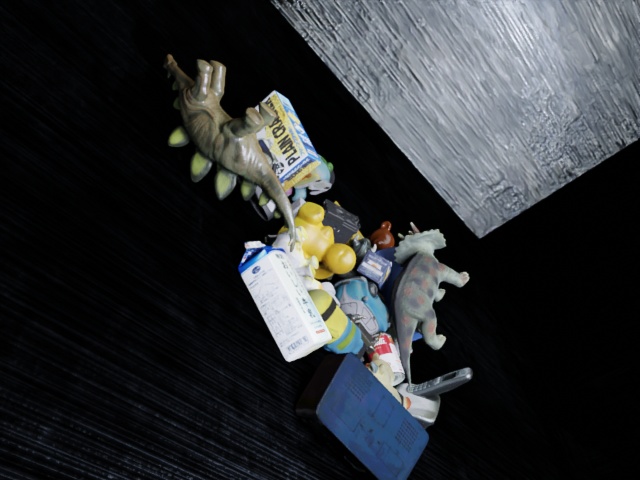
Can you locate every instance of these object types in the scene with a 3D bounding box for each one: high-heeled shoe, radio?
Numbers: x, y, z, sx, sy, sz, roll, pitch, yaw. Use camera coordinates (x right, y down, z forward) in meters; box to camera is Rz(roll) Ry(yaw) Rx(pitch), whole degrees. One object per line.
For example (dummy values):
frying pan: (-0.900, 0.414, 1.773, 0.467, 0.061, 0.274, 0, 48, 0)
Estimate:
high-heeled shoe: (-0.190, -0.142, 1.186, 0.248, 0.086, 0.145, 21, 68, -26)
radio: (0.074, 0.315, 0.926, 0.229, 0.073, 0.131, 47, 56, -12)

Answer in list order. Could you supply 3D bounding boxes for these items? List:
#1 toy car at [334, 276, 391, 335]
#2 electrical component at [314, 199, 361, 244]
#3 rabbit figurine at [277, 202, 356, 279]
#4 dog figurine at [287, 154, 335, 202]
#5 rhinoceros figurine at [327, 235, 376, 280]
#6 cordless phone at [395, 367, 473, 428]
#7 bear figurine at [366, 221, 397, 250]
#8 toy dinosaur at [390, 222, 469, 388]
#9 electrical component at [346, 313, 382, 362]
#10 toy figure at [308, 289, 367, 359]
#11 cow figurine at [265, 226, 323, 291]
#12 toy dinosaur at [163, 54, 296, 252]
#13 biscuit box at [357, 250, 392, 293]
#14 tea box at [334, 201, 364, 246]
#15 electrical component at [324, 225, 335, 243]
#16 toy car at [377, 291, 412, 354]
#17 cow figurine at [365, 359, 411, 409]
toy car: (0.088, 0.169, 1.235, 0.161, 0.109, 0.103, 58, 41, -22)
electrical component: (0.016, -0.033, 1.333, 0.134, 0.115, 0.058, 25, 30, -25)
rabbit figurine: (0.003, 0.026, 1.202, 0.173, 0.122, 0.162, 29, -29, 22)
dog figurine: (-0.066, -0.219, 1.386, 0.108, 0.192, 0.219, 5, 68, -55)
rhinoceros figurine: (0.080, 0.048, 1.345, 0.073, 0.112, 0.190, 29, 27, 11)
cordless phone: (0.250, 0.344, 1.174, 0.088, 0.184, 0.146, 60, 21, 3)
bear figurine: (0.205, 0.043, 1.631, 0.196, 0.120, 0.132, 59, 25, 17)
toy dinosaur: (0.228, 0.124, 1.274, 0.192, 0.131, 0.405, 39, 52, -15)
electrical component: (0.084, 0.209, 1.169, 0.102, 0.078, 0.045, 47, 27, -12)
toy figure: (0.024, 0.173, 1.088, 0.180, 0.082, 0.089, 41, 53, -25)
cow figurine: (-0.054, 0.060, 1.114, 0.068, 0.098, 0.167, -51, 123, -72)
toy dinosaur: (-0.174, -0.189, 1.053, 0.471, 0.198, 0.105, 48, 28, 13)
biscuit box: (0.134, 0.080, 1.308, 0.063, 0.059, 0.202, 30, -6, 13)
tea box: (0.061, -0.015, 1.481, 0.169, 0.068, 0.098, 51, 22, -5)
electrical component: (-0.003, -0.004, 1.291, 0.094, 0.063, 0.021, 48, 32, -18)
toy car: (0.151, 0.208, 1.322, 0.202, 0.073, 0.056, 59, 18, 12)
cow figurine: (0.127, 0.329, 1.081, 0.127, 0.085, 0.195, 39, 30, -37)
